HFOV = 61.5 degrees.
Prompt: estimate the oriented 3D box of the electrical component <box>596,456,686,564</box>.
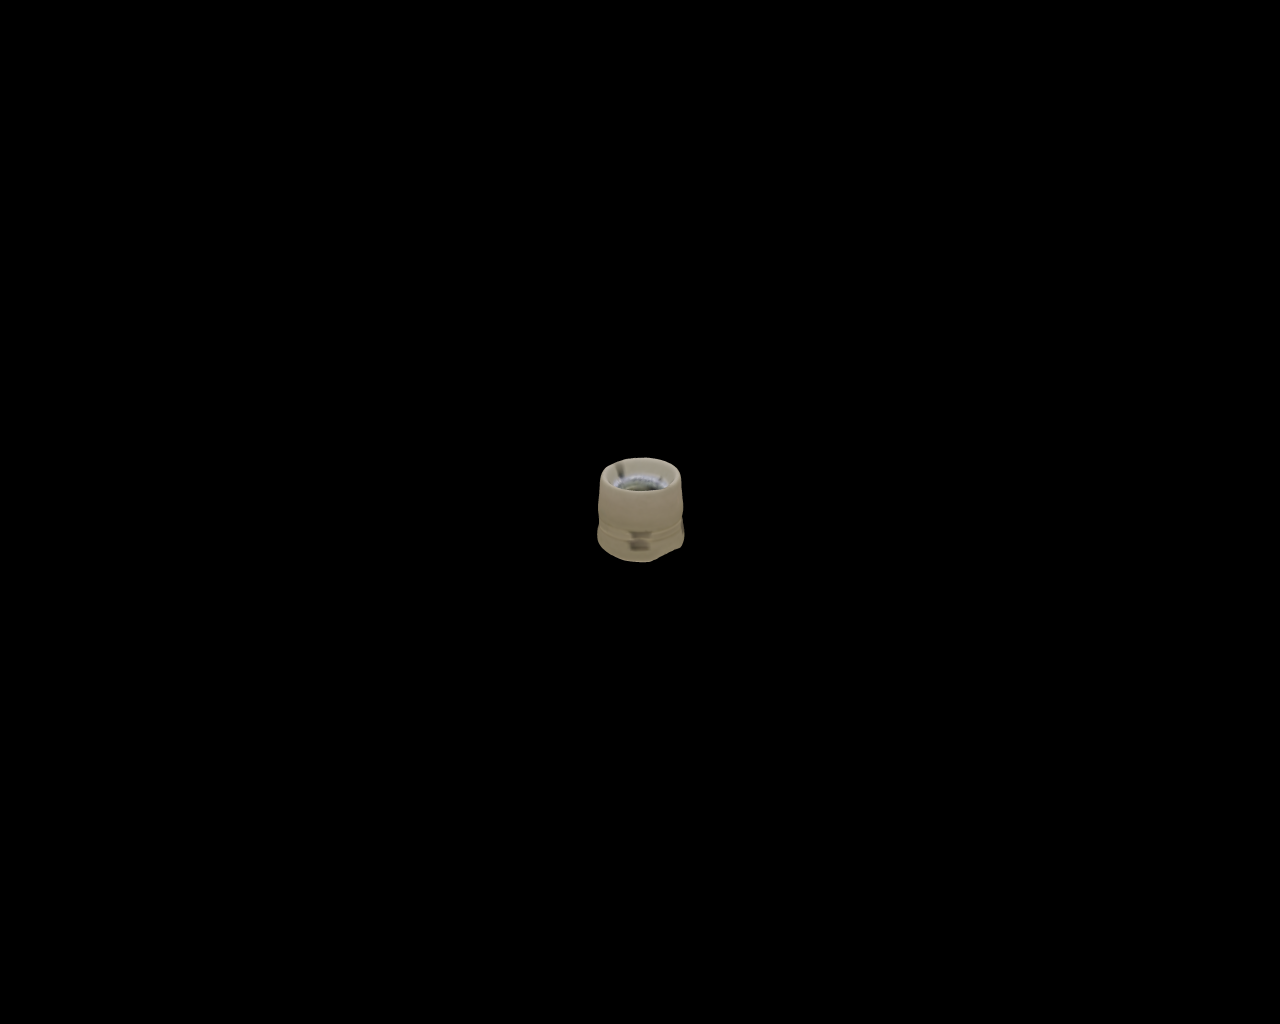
[{"bbox_3d":[0.001,-0.003,0.650,0.055,0.047,0.055,0,29,0],"label":"electrical component"}]
